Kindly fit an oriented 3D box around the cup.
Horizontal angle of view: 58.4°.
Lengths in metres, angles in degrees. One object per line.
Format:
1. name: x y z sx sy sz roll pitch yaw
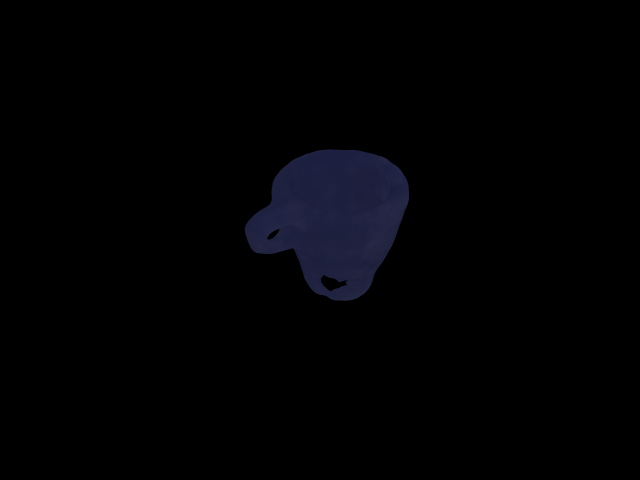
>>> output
1. cup: 0.004 0.001 0.400 0.118 0.095 0.091 -25 45 -28
